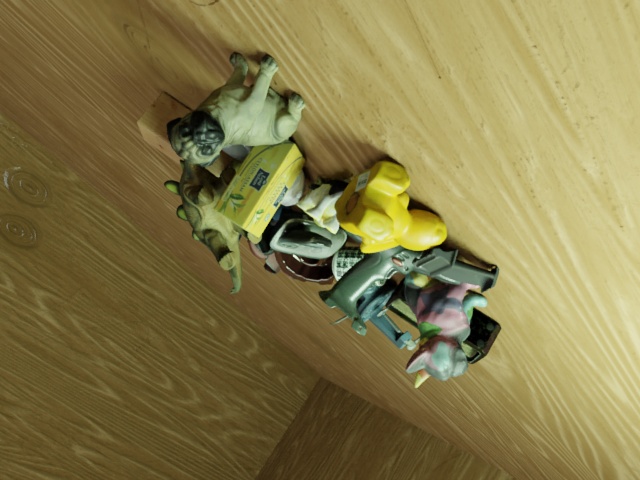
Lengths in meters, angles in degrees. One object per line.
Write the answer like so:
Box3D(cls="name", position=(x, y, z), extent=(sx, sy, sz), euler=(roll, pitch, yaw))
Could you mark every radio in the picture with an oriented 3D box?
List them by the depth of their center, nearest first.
Box3D(cls="radio", position=(0.259, 0.164, 1.142), extent=(0.230, 0.073, 0.131), euler=(32, 162, 9))

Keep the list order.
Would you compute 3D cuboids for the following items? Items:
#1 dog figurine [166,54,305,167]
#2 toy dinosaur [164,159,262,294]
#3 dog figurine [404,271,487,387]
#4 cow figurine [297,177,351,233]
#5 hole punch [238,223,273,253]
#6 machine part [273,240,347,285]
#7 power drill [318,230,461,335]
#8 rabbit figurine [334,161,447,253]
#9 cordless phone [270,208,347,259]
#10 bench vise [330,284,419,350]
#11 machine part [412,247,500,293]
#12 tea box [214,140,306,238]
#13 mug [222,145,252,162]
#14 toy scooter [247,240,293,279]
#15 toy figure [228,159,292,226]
Box3D(cls="dog figurine", position=(-0.125, -0.163, 0.816), extent=(0.121, 0.190, 0.172), euler=(14, 154, 49))
Box3D(cls="toy dinosaur", position=(-0.212, -0.033, 1.094), extent=(0.199, 0.105, 0.470), euler=(33, 144, 43))
Box3D(cls="dog figurine", position=(0.203, 0.155, 0.989), extent=(0.192, 0.219, 0.108), euler=(22, 155, 34))
Box3D(cls="cow figurine", position=(0.012, -0.077, 0.976), extent=(0.068, 0.098, 0.167), euler=(38, -179, -19))
Box3D(cls="hole punch", position=(-0.153, -0.046, 1.202), extent=(0.092, 0.142, 0.115), euler=(9, 140, 21))
Box3D(cls="machine part", position=(-0.020, 0.027, 1.221), extent=(0.180, 0.056, 0.179), euler=(13, 136, 12))
Box3D(cls="power drill", position=(0.113, 0.068, 0.957), extent=(0.232, 0.207, 0.086), euler=(38, -172, 10))
Box3D(cls="rabbit figurine", position=(0.115, -0.025, 0.858), extent=(0.173, 0.122, 0.162), euler=(19, 157, -19))
Box3D(cls="cordless phone", position=(-0.002, -0.002, 1.033), extent=(0.146, 0.088, 0.184), euler=(13, 180, -28))
Box3D(cls="bench vise", position=(0.137, 0.176, 1.294), extent=(0.241, 0.129, 0.223), euler=(47, 150, 20))
Box3D(cls="machine part", position=(0.230, 0.048, 0.888), extent=(0.139, 0.039, 0.084), euler=(19, 151, -14))
Box3D(cls="tea box", position=(-0.102, -0.098, 0.947), extent=(0.068, 0.169, 0.098), euler=(30, 177, 16))
Box3D(cls="mug", position=(-0.144, -0.185, 0.980), extent=(0.110, 0.081, 0.107), euler=(36, 175, 29))
Box3D(cls="toy scooter", position=(-0.133, 0.038, 1.445), extent=(0.183, 0.075, 0.135), euler=(47, 161, -21))
Box3D(cls="toy figure", position=(-0.113, -0.111, 1.102), extent=(0.089, 0.082, 0.180), euler=(-19, 123, 27))
